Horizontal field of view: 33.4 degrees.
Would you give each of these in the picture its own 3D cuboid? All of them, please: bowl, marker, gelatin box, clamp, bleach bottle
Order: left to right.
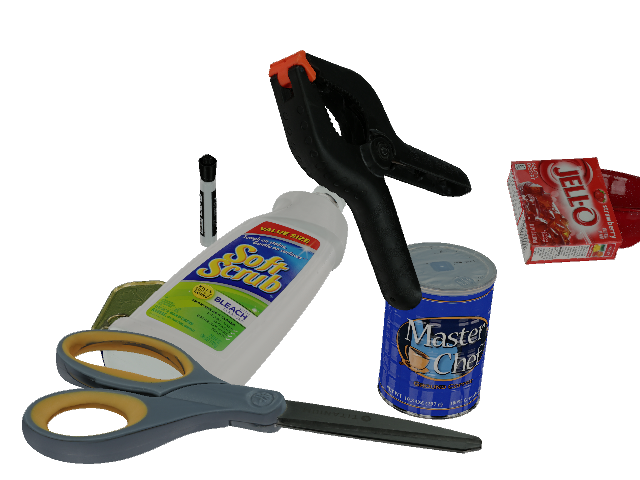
[{"bbox_3d":[-0.120,-0.042,1.138,0.020,0.121,0.020,3,43,-3],"label":"marker"},{"bbox_3d":[-0.057,0.030,0.844,0.103,0.068,0.250,27,46,13],"label":"bleach bottle"},{"bbox_3d":[0.027,-0.040,0.664,0.171,0.120,0.039,39,-43,-27],"label":"clamp"},{"bbox_3d":[0.195,-0.025,0.858,0.073,0.089,0.030,-3,-36,-3],"label":"gelatin box"},{"bbox_3d":[0.285,-0.032,1.107,0.162,0.055,0.162,5,19,-2],"label":"bowl"}]

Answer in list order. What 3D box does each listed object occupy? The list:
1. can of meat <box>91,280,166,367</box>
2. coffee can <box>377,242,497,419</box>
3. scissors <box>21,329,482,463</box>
[{"bbox_3d":[-0.170,0.098,1.003,0.057,0.084,0.102,-4,25,8],"label":"can of meat"},{"bbox_3d":[0.111,0.086,1.032,0.103,0.140,0.103,2,25,-1],"label":"coffee can"},{"bbox_3d":[-0.041,0.081,0.461,0.202,0.016,0.096,15,31,24],"label":"scissors"}]
